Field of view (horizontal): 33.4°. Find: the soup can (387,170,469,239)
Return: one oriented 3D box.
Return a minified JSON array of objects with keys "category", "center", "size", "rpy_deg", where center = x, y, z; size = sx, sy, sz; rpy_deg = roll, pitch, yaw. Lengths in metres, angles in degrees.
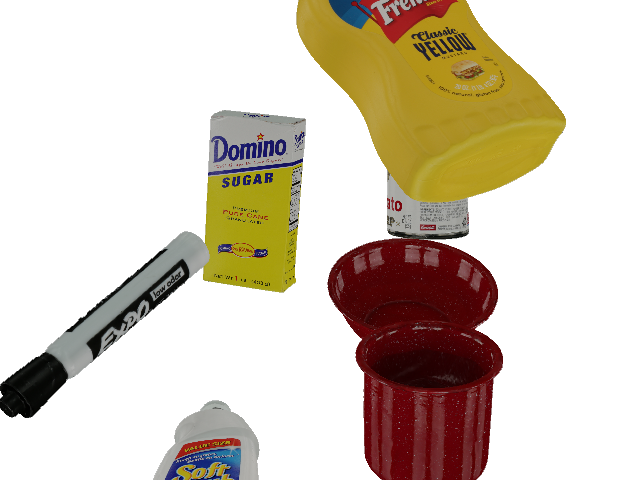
[{"category":"soup can","center":[0.087,-0.056,0.851],"size":[0.068,0.102,0.068],"rpy_deg":[0,9,0]}]

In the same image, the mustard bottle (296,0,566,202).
[{"category":"mustard bottle","center":[0.042,-0.110,0.577],"size":[0.096,0.192,0.058],"rpy_deg":[-18,-30,-26]}]

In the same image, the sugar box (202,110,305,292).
[{"category":"sugar box","center":[-0.069,-0.041,1.095],"size":[0.093,0.176,0.048],"rpy_deg":[7,16,16]}]

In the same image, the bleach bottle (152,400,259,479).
[{"category":"bleach bottle","center":[-0.102,0.212,0.882],"size":[0.102,0.068,0.251],"rpy_deg":[-2,24,-1]}]

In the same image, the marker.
[{"category":"marker","center":[-0.094,0.036,0.471],"size":[0.020,0.020,0.121],"rpy_deg":[0,33,43]}]

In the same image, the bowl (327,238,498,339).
[{"category":"bowl","center":[0.086,0.063,1.024],"size":[0.162,0.055,0.162],"rpy_deg":[1,34,-1]}]

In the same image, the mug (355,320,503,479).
[{"category":"mug","center":[0.075,0.104,0.699],"size":[0.093,0.081,0.117],"rpy_deg":[11,26,26]}]
